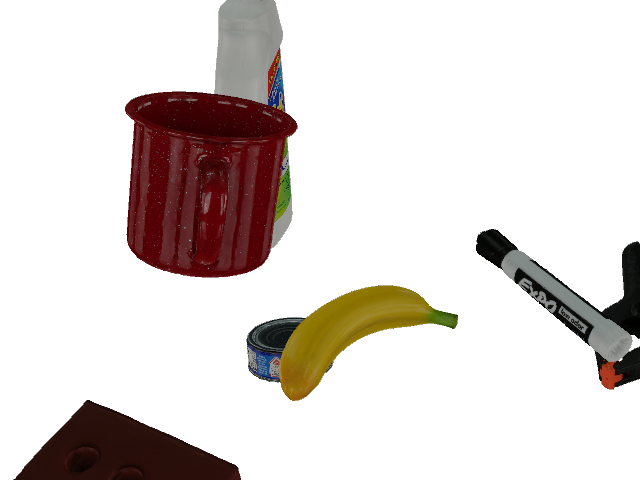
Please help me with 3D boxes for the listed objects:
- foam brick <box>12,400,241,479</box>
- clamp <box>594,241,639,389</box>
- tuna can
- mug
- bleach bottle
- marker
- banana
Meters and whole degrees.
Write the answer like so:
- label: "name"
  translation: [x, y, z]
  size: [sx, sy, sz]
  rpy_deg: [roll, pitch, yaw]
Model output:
- label: "foam brick"
  translation: [-0.074, 0.111, 0.427]
  size: [0.078, 0.051, 0.052]
  rpy_deg: [18, 44, 23]
- label: "clamp"
  translation: [0.295, 0.065, 0.978]
  size: [0.171, 0.039, 0.120]
  rpy_deg: [-35, 39, -26]
- label: "tuna can"
  translation: [-0.031, 0.108, 1.063]
  size: [0.086, 0.034, 0.086]
  rpy_deg: [-3, 19, 1]
- label: "mug"
  translation: [-0.061, -0.026, 0.579]
  size: [0.093, 0.081, 0.117]
  rpy_deg: [3, 21, -13]
- label: "bleach bottle"
  translation: [-0.066, -0.122, 0.989]
  size: [0.068, 0.251, 0.102]
  rpy_deg: [6, 27, 14]
- label: "marker"
  translation: [0.131, 0.028, 0.617]
  size: [0.020, 0.020, 0.121]
  rpy_deg: [0, 30, -36]
- label: "banana"
  translation: [0.025, 0.070, 0.829]
  size: [0.070, 0.037, 0.197]
  rpy_deg: [21, 28, 39]
